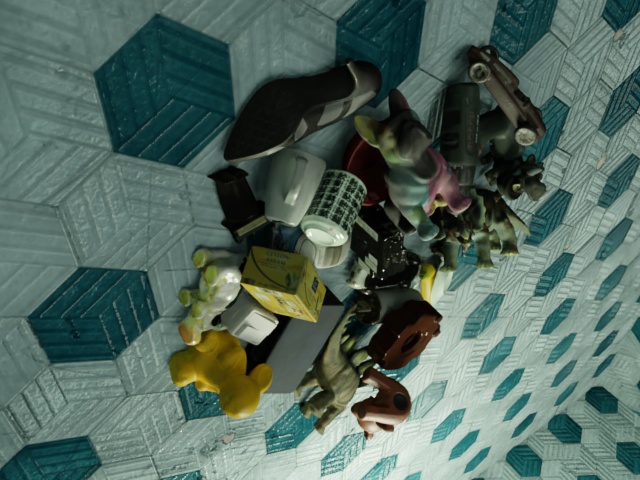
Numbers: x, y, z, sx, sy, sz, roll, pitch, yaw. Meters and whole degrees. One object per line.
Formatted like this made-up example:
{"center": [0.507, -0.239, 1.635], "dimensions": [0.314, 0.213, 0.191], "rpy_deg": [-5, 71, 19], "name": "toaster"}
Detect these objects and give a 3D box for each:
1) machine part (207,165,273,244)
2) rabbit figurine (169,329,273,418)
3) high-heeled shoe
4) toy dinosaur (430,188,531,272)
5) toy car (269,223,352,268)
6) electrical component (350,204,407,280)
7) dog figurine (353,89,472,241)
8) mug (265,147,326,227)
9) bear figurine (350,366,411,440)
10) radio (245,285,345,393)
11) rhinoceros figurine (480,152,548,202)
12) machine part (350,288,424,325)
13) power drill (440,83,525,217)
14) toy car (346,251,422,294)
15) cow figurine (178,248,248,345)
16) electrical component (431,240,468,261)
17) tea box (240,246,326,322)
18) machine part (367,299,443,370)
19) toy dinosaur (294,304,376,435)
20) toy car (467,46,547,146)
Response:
{"center": [-0.118, -0.055, 0.810], "dimensions": [0.084, 0.039, 0.138], "rpy_deg": [-29, 141, -7], "name": "machine part"}
{"center": [-0.159, 0.243, 0.927], "dimensions": [0.122, 0.173, 0.162], "rpy_deg": [-50, 136, 0], "name": "rabbit figurine"}
{"center": [-0.021, -0.181, 0.781], "dimensions": [0.249, 0.086, 0.145], "rpy_deg": [-32, 171, 9], "name": "high-heeled shoe"}
{"center": [0.345, -0.046, 1.159], "dimensions": [0.405, 0.131, 0.192], "rpy_deg": [-21, 104, -47], "name": "toy dinosaur"}
{"center": [-0.002, -0.003, 0.905], "dimensions": [0.161, 0.103, 0.109], "rpy_deg": [-14, 131, -37], "name": "toy car"}
{"center": [0.106, 0.005, 0.997], "dimensions": [0.058, 0.115, 0.134], "rpy_deg": [-21, 136, -21], "name": "electrical component"}
{"center": [0.131, -0.119, 0.841], "dimensions": [0.108, 0.192, 0.219], "rpy_deg": [-35, 106, -7], "name": "dog figurine"}
{"center": [-0.039, -0.074, 0.782], "dimensions": [0.081, 0.109, 0.107], "rpy_deg": [16, 88, -16], "name": "mug"}
{"center": [0.117, 0.375, 1.214], "dimensions": [0.132, 0.120, 0.196], "rpy_deg": [22, 148, -16], "name": "bear figurine"}
{"center": [-0.061, 0.194, 1.050], "dimensions": [0.131, 0.073, 0.229], "rpy_deg": [12, 113, -45], "name": "radio"}
{"center": [0.391, -0.128, 1.075], "dimensions": [0.112, 0.190, 0.073], "rpy_deg": [-21, 116, 12], "name": "rhinoceros figurine"}
{"center": [0.155, 0.144, 1.183], "dimensions": [0.243, 0.079, 0.079], "rpy_deg": [5, 120, -48], "name": "machine part"}
{"center": [0.293, -0.173, 0.995], "dimensions": [0.207, 0.086, 0.231], "rpy_deg": [-15, 105, -34], "name": "power drill"}
{"center": [0.140, 0.064, 1.127], "dimensions": [0.201, 0.056, 0.073], "rpy_deg": [-4, 122, -41], "name": "toy car"}
{"center": [-0.171, 0.093, 0.871], "dimensions": [0.098, 0.068, 0.167], "rpy_deg": [-3, 126, -47], "name": "cow figurine"}
{"center": [0.303, 0.006, 1.226], "dimensions": [0.102, 0.045, 0.078], "rpy_deg": [-15, 133, -33], "name": "electrical component"}
{"center": [-0.056, 0.076, 0.888], "dimensions": [0.169, 0.098, 0.068], "rpy_deg": [67, 38, -67], "name": "tea box"}
{"center": [0.185, 0.206, 1.158], "dimensions": [0.179, 0.056, 0.179], "rpy_deg": [-26, 141, -24], "name": "machine part"}
{"center": [0.034, 0.301, 1.204], "dimensions": [0.198, 0.105, 0.470], "rpy_deg": [-38, 152, -22], "name": "toy dinosaur"}
{"center": [0.325, -0.253, 0.926], "dimensions": [0.053, 0.202, 0.089], "rpy_deg": [-27, -162, 45], "name": "toy car"}
